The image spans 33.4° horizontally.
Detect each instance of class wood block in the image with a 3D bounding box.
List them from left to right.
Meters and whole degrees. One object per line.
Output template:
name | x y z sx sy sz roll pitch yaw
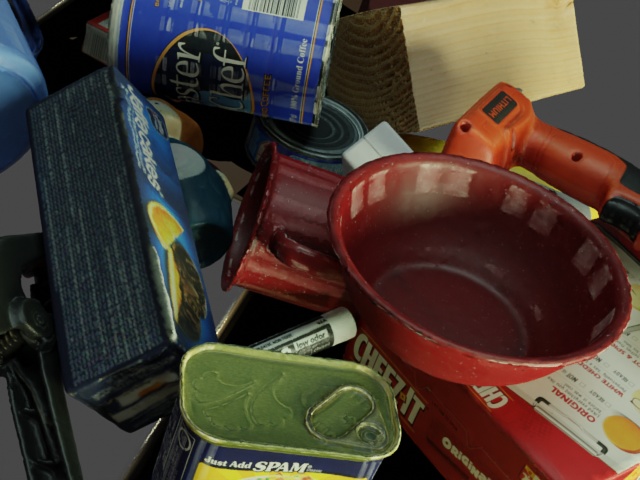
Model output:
wood block | 0.106 -0.143 0.835 0.205 0.091 0.090 -19 12 -40

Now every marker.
marker | -0.035 0.065 0.576 0.120 0.020 0.020 -21 53 -26

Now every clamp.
clamp | -0.155 0.045 0.513 0.120 0.039 0.171 52 15 -36

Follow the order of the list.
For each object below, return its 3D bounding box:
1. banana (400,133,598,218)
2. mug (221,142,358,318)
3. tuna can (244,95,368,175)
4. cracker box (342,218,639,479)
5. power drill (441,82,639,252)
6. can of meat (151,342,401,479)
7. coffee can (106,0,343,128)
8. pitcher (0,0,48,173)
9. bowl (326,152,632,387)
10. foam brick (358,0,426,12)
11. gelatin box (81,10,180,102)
banana | 0.150 -0.041 0.803 0.197 0.037 0.070 12 15 -14
mug | -0.004 0.001 0.623 0.081 0.093 0.117 18 8 -12
tuna can | -0.009 -0.071 0.763 0.086 0.034 0.086 13 38 -10
cracker box | 0.146 0.076 0.625 0.213 0.072 0.164 -14 48 -36
power drill | 0.167 -0.022 0.653 0.188 0.057 0.184 28 31 13
can of meat | -0.024 0.101 0.501 0.102 0.084 0.057 9 38 -15
coffee can | -0.061 -0.138 0.713 0.140 0.103 0.102 11 38 0
pitcher | -0.253 -0.145 0.672 0.149 0.145 0.243 -25 57 -16
bowl | 0.075 0.023 0.555 0.162 0.055 0.162 11 38 -9
foam brick | 0.060 -0.187 0.923 0.051 0.053 0.078 17 38 -6
gelatin box | -0.122 -0.145 0.804 0.089 0.030 0.073 28 36 9
